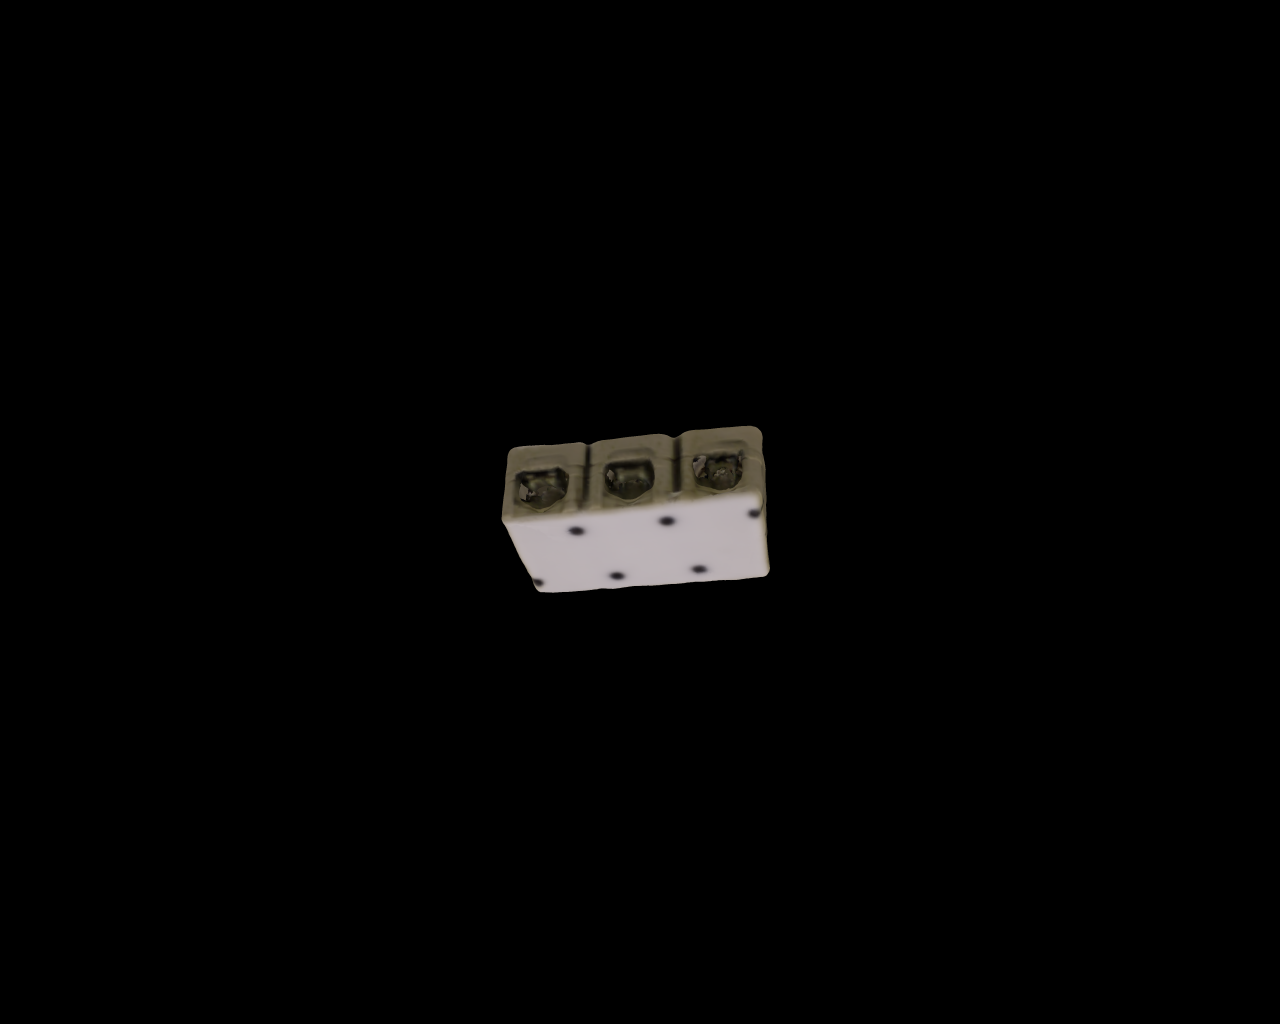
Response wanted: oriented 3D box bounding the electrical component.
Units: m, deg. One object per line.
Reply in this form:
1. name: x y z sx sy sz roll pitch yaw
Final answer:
1. electrical component: 0.001 -0.003 0.650 0.150 0.062 0.089 -5 -35 7
